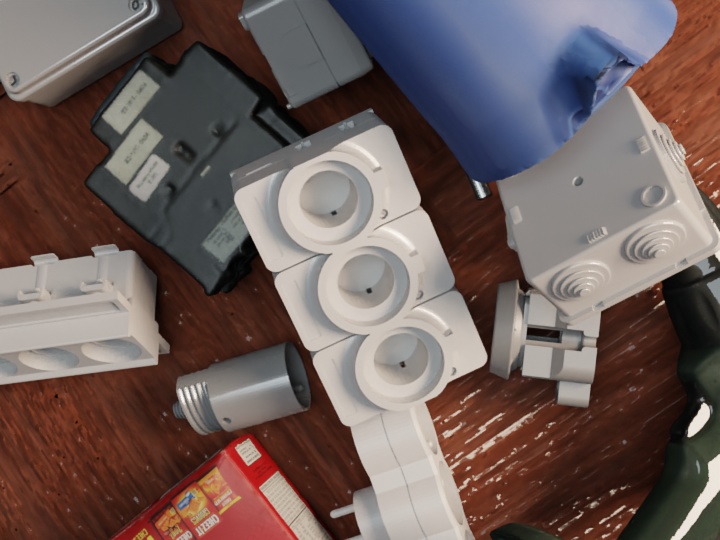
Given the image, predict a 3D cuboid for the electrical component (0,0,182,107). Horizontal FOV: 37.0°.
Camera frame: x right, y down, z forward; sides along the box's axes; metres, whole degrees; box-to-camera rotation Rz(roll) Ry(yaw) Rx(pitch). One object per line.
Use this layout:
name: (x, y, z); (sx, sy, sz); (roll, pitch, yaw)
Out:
electrical component: (-0.184, -0.173, 0.661); (0.109, 0.056, 0.108); (-28, 87, 10)

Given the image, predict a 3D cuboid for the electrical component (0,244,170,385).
electrical component: (-0.188, 0.029, 0.661); (0.121, 0.078, 0.063); (-8, 61, 10)

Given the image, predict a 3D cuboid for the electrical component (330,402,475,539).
electrical component: (0.020, 0.143, 0.637); (0.074, 0.052, 0.138); (-20, 88, 11)

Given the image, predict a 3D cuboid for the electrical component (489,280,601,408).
electrical component: (0.105, 0.036, 0.616); (0.057, 0.058, 0.078); (6, 93, 7)

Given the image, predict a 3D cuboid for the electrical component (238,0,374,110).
electrical component: (-0.027, -0.145, 0.619); (0.061, 0.096, 0.061); (-24, 117, 10)

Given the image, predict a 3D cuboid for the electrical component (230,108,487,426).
electrical component: (0.000, 0.000, 0.598); (0.089, 0.061, 0.150); (-25, 109, -1)

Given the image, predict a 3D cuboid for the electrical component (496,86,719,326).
electrical component: (0.121, -0.034, 0.547); (0.100, 0.048, 0.099); (-30, 47, 23)

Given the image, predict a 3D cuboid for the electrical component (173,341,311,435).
electrical component: (-0.075, 0.075, 0.656); (0.081, 0.043, 0.043); (-17, 89, 10)
